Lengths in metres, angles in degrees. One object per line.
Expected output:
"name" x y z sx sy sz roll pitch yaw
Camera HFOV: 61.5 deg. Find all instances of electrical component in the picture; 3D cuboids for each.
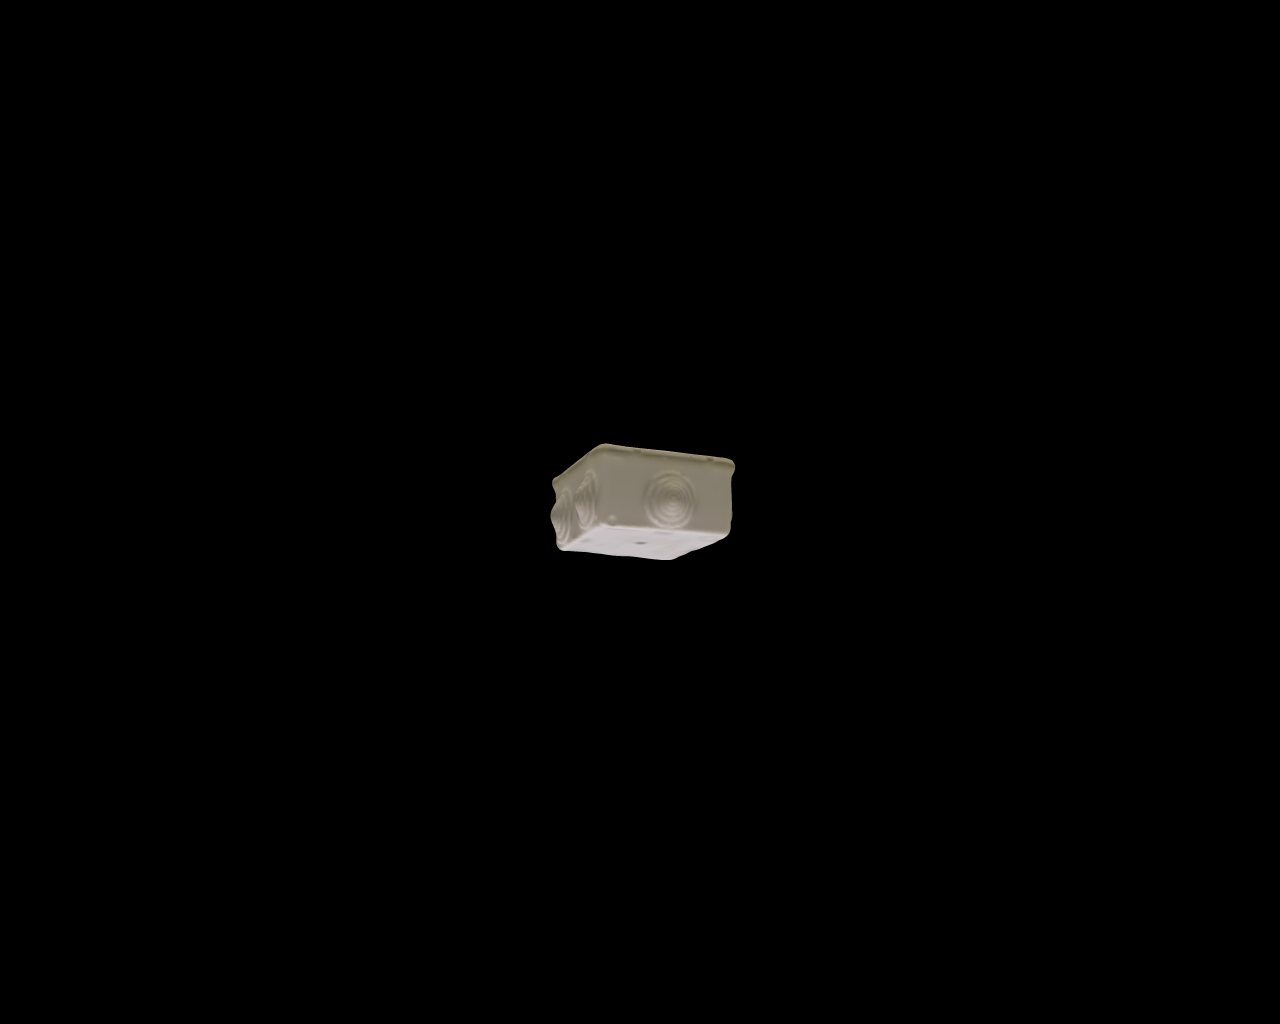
"electrical component" 0.001 -0.003 0.650 0.100 0.048 0.099 6 -15 -23
